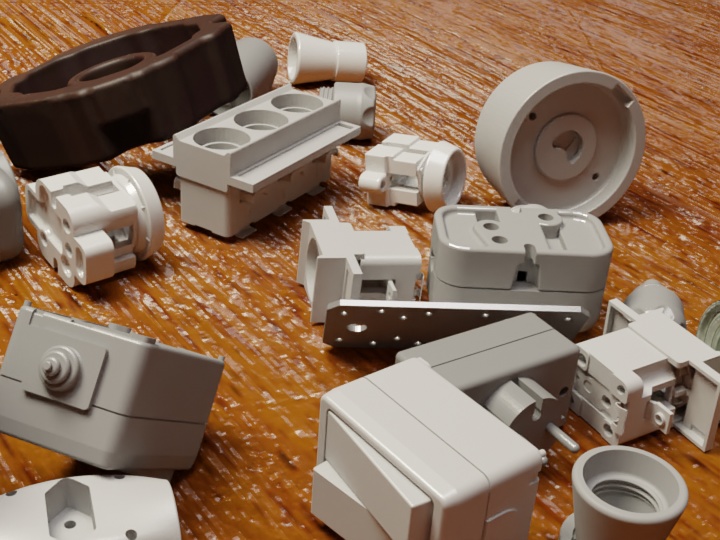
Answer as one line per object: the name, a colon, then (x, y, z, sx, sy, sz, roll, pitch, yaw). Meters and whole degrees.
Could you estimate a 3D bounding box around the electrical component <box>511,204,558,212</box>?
electrical component: (0.103, -0.020, 0.662, 0.048, 0.048, 0.062, -10, 26, -24)

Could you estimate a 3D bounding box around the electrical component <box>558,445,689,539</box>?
electrical component: (0.103, 0.105, 0.429, 0.045, 0.055, 0.045, 3, 30, -2)

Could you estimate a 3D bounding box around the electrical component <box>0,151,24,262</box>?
electrical component: (-0.240, -0.041, 0.639, 0.059, 0.053, 0.095, -18, 37, -34)

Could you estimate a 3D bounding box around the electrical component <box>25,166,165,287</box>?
electrical component: (-0.151, -0.028, 0.625, 0.057, 0.058, 0.078, -19, 45, -34)

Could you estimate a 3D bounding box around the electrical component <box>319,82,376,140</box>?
electrical component: (-0.019, -0.122, 0.824, 0.062, 0.043, 0.043, 3, 30, 0)

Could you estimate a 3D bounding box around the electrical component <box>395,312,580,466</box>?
electrical component: (0.069, 0.066, 0.501, 0.083, 0.047, 0.076, -14, 34, -29)

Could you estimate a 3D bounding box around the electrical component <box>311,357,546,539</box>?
electrical component: (0.019, 0.084, 0.446, 0.061, 0.061, 0.096, -18, 36, -34)

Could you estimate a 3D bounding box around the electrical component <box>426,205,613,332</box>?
electrical component: (0.087, 0.003, 0.602, 0.095, 0.059, 0.053, 2, 30, -4)

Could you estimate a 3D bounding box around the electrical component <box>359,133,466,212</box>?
electrical component: (0.039, -0.066, 0.731, 0.055, 0.048, 0.066, 11, 30, 26)

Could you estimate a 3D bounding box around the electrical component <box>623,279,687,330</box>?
electrical component: (0.164, 0.024, 0.602, 0.035, 0.035, 0.061, 10, 28, 9)

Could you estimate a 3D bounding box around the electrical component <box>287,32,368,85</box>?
electrical component: (-0.026, -0.181, 0.929, 0.065, 0.044, 0.044, 1, 30, -16)

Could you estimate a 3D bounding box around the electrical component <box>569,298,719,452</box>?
electrical component: (0.140, 0.054, 0.537, 0.064, 0.042, 0.081, -13, 34, -25)

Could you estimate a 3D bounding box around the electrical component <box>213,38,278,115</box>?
electrical component: (-0.115, -0.159, 0.874, 0.079, 0.043, 0.077, 9, 30, 8)

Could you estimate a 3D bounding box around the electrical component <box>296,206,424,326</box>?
electrical component: (0.000, 0.000, 0.614, 0.064, 0.042, 0.081, 0, 30, -15)

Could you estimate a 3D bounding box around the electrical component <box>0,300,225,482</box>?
electrical component: (-0.109, 0.054, 0.452, 0.062, 0.061, 0.096, 15, -6, 18)

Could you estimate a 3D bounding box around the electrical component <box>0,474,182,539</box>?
electrical component: (-0.103, 0.116, 0.393, 0.077, 0.043, 0.079, -6, 31, -18)

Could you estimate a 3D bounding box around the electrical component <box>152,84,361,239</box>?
electrical component: (-0.066, -0.072, 0.708, 0.079, 0.063, 0.121, 20, 33, 26)

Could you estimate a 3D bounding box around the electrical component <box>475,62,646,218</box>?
electrical component: (0.129, -0.088, 0.725, 0.108, 0.108, 0.060, -6, 25, -19)
